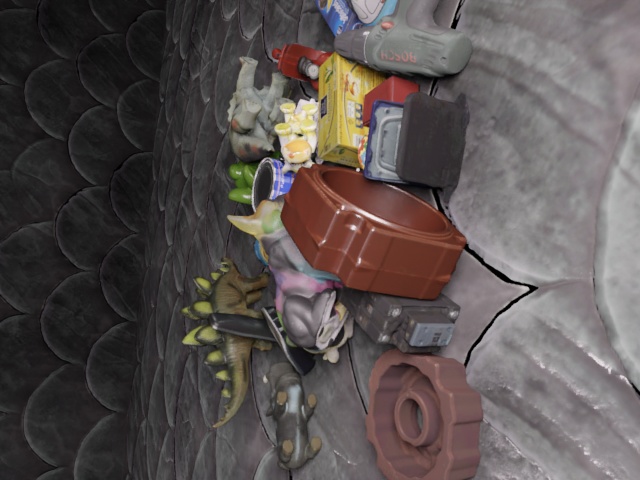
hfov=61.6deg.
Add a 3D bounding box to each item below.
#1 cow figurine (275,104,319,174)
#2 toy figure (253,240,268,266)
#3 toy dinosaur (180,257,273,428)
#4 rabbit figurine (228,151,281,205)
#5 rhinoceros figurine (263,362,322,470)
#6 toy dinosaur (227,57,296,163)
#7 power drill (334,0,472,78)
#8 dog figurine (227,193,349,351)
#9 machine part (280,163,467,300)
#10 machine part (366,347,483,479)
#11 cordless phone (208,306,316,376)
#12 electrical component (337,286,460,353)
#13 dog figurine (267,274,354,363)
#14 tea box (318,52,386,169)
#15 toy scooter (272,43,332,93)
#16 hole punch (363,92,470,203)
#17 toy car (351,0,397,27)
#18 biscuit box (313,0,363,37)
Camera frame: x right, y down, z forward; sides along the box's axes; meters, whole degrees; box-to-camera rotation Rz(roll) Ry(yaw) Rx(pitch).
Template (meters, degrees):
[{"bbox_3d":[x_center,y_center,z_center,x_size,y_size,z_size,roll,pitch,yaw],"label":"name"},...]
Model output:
[{"bbox_3d":[-0.037,-0.155,0.898,0.167,0.068,0.098,-87,-5,-51],"label":"cow figurine"},{"bbox_3d":[-0.081,0.014,1.089,0.089,0.082,0.180,-54,17,-12],"label":"toy figure"},{"bbox_3d":[-0.183,0.178,1.111,0.472,0.198,0.105,-115,39,-50],"label":"toy dinosaur"},{"bbox_3d":[-0.108,-0.114,1.130,0.170,0.159,0.121,47,115,38],"label":"rabbit figurine"},{"bbox_3d":[-0.053,0.310,0.970,0.112,0.073,0.190,116,148,-52],"label":"rhinoceros figurine"},{"bbox_3d":[-0.132,-0.230,1.088,0.405,0.131,0.192,-88,15,-48],"label":"toy dinosaur"},{"bbox_3d":[0.114,-0.331,0.733,0.232,0.086,0.207,36,120,38],"label":"power drill"},{"bbox_3d":[-0.049,0.037,0.790,0.219,0.108,0.191,27,90,26],"label":"dog figurine"},{"bbox_3d":[0.066,-0.018,0.682,0.087,0.201,0.202,-66,30,22],"label":"machine part"},{"bbox_3d":[0.124,0.219,0.662,0.179,0.056,0.179,-23,63,58],"label":"machine part"},{"bbox_3d":[-0.103,0.171,0.974,0.147,0.184,0.088,45,118,58],"label":"cordless phone"},{"bbox_3d":[0.104,0.086,0.674,0.134,0.115,0.058,42,123,52],"label":"electrical component"},{"bbox_3d":[-0.023,0.126,0.935,0.190,0.121,0.172,146,124,-69],"label":"dog figurine"},{"bbox_3d":[0.053,-0.211,0.876,0.068,0.098,0.169,-27,57,57],"label":"tea box"},{"bbox_3d":[-0.014,-0.320,0.996,0.184,0.135,0.075,50,125,54],"label":"toy scooter"},{"bbox_3d":[0.123,-0.124,0.694,0.092,0.116,0.142,6,90,56],"label":"hole punch"},{"bbox_3d":[0.100,-0.393,0.835,0.161,0.103,0.109,-58,34,34],"label":"toy car"},{"bbox_3d":[0.046,-0.423,0.989,0.059,0.063,0.203,-62,32,35],"label":"biscuit box"}]
